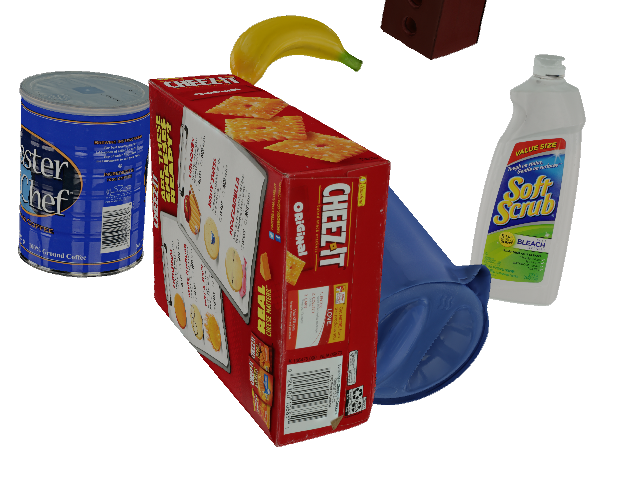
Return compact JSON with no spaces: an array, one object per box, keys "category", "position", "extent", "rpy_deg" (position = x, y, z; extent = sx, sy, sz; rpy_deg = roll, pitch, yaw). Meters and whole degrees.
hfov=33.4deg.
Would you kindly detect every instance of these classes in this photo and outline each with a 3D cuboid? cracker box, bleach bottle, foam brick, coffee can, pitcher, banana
[{"category":"cracker box","position":[-0.040,0.000,0.662],"extent":[0.072,0.164,0.214],"rpy_deg":[-8,24,-25]},{"category":"bleach bottle","position":[0.209,-0.063,1.087],"extent":[0.103,0.251,0.068],"rpy_deg":[9,20,15]},{"category":"foam brick","position":[0.081,-0.174,0.735],"extent":[0.051,0.078,0.053],"rpy_deg":[-28,52,-35]},{"category":"coffee can","position":[-0.189,-0.055,0.857],"extent":[0.103,0.140,0.103],"rpy_deg":[6,22,-3]},{"category":"pitcher","position":[0.029,0.024,0.941],"extent":[0.149,0.145,0.243],"rpy_deg":[-5,37,-21]},{"category":"banana","position":[-0.032,-0.178,0.984],"extent":[0.070,0.037,0.197],"rpy_deg":[39,32,20]}]

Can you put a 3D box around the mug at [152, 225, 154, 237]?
[{"category":"mug","position":[-0.125,-0.025,1.121],"extent":[0.117,0.081,0.093],"rpy_deg":[-28,48,-36]}]
